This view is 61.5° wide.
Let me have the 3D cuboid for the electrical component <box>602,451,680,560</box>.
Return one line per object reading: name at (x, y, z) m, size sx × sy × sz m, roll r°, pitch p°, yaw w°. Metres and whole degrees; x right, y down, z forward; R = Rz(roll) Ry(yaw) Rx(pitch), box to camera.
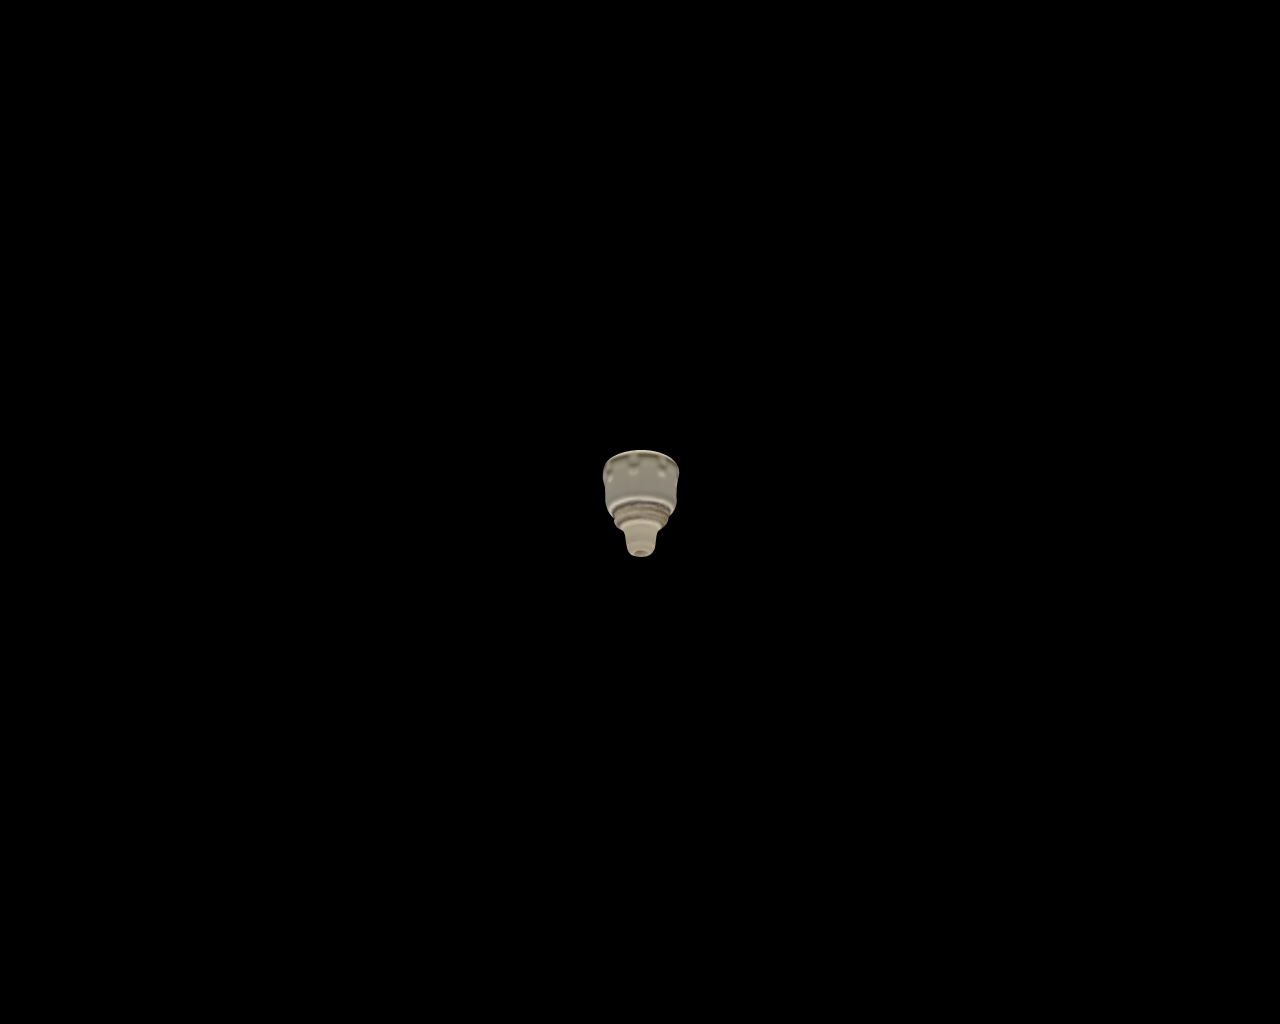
electrical component at (0.001, -0.003, 0.650) m, size 0.048 × 0.062 × 0.048 m, roll 0°, pitch -22°, yaw 0°
